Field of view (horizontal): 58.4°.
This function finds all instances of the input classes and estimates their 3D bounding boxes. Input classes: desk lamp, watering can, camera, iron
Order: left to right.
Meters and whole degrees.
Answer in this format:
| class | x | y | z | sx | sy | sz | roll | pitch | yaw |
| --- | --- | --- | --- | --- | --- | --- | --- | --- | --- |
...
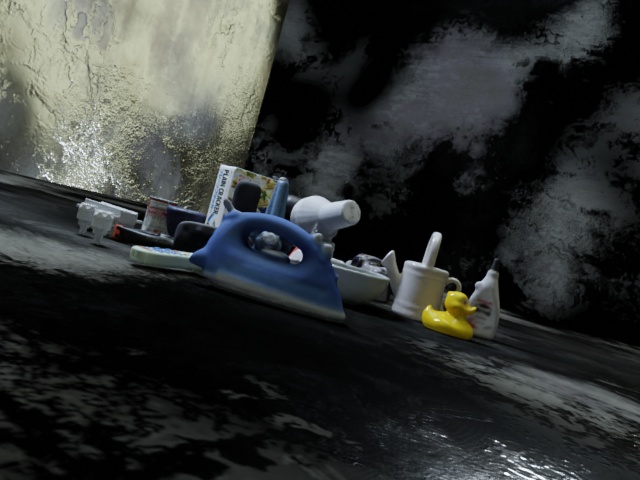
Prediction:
| class | x | y | z | sx | sy | sz | roll | pitch | yaw |
| --- | --- | --- | --- | --- | --- | --- | --- | --- | --- |
| iron | -0.066 | 0.029 | 0.917 | 0.258 | 0.141 | 0.119 | 16 | 1 | 10 |
| desk lamp | 0.012 | 0.005 | 1.328 | 0.118 | 0.213 | 0.202 | 15 | 1 | -35 |
| camera | 0.145 | 0.097 | 1.467 | 0.137 | 0.101 | 0.142 | 14 | 2 | -38 |
| watering can | 0.221 | 0.074 | 1.249 | 0.173 | 0.194 | 0.100 | 15 | 1 | -14 |

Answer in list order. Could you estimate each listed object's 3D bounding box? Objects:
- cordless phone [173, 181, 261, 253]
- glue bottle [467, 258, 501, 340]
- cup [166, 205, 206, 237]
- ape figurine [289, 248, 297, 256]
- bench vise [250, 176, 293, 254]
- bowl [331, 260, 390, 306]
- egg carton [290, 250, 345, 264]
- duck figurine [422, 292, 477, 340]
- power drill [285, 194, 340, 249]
| class | x | y | z | sx | sy | sz | roll | pitch | yaw |
| --- | --- | --- | --- | --- | --- | --- | --- | --- | --- |
| cordless phone | -0.193 | -0.032 | 1.096 | 0.148 | 0.185 | 0.094 | 15 | 1 | -19 |
| glue bottle | 0.357 | 0.123 | 1.230 | 0.078 | 0.173 | 0.037 | 16 | 1 | 11 |
| cup | -0.325 | -0.027 | 1.346 | 0.092 | 0.095 | 0.117 | 15 | 1 | -22 |
| ape figurine | -0.050 | 0.045 | 1.573 | 0.076 | 0.092 | 0.078 | 15 | 1 | -4 |
| bench vise | -0.088 | -0.023 | 1.184 | 0.122 | 0.220 | 0.206 | 15 | 1 | -25 |
| bowl | 0.057 | 0.092 | 1.182 | 0.167 | 0.075 | 0.167 | 15 | 1 | 0 |
| egg carton | -0.005 | 0.072 | 1.453 | 0.149 | 0.069 | 0.108 | 16 | 2 | 39 |
| duck figurine | 0.259 | 0.143 | 1.134 | 0.104 | 0.086 | 0.078 | 16 | 1 | 15 |
| power drill | -0.063 | -0.021 | 1.709 | 0.230 | 0.208 | 0.075 | 15 | 1 | -6 |
